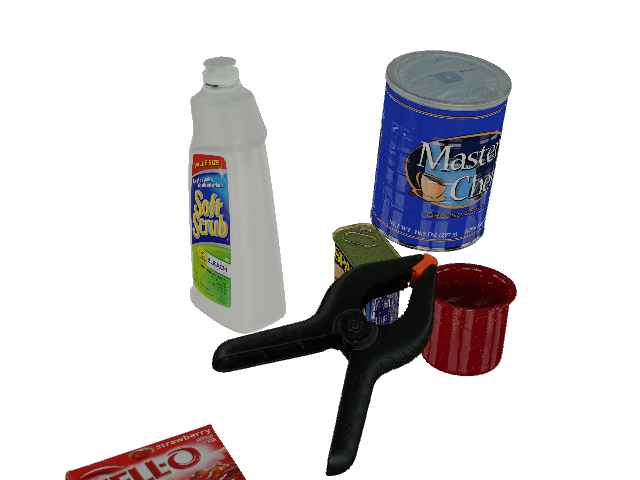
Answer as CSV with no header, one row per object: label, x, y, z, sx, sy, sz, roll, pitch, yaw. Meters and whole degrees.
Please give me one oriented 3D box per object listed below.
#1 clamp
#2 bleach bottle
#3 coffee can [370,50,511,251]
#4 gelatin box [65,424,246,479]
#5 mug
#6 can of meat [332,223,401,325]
clamp,0.012,0.065,0.735,0.120,0.171,0.039,34,-29,12
bleach bottle,-0.084,-0.044,0.969,0.068,0.251,0.103,-23,34,-32
coffee can,0.099,-0.076,0.905,0.103,0.140,0.103,3,33,-2
gelatin box,-0.087,0.142,0.584,0.089,0.030,0.073,-15,27,-20
mug,0.139,0.074,1.057,0.093,0.081,0.117,-3,28,-10
can of meat,0.053,0.043,1.229,0.057,0.084,0.102,-13,37,-18
